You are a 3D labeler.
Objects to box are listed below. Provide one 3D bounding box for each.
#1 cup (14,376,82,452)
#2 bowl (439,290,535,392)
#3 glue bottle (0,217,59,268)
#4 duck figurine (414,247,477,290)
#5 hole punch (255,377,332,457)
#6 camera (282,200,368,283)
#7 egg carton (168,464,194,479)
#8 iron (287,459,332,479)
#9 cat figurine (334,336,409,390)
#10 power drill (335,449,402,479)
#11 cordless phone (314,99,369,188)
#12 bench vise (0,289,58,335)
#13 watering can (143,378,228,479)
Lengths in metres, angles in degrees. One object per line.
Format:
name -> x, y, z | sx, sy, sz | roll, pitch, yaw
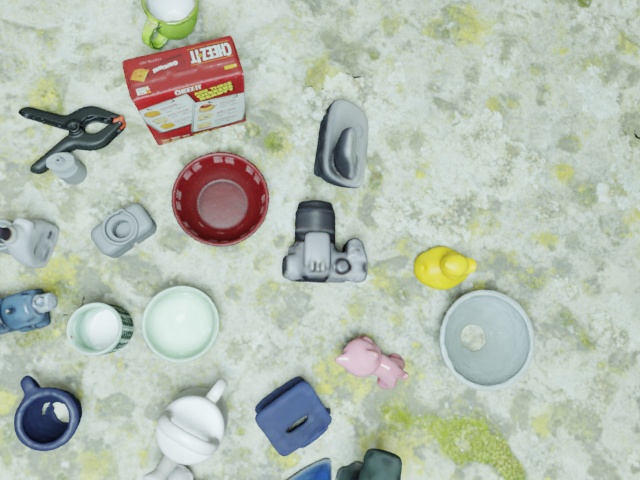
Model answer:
cup -> -0.414, 0.259, 0.884 | 0.092, 0.095, 0.118 | -32, 87, -9
bowl -> 0.276, 0.171, 0.986 | 0.167, 0.074, 0.167 | 1, 82, -6
glue bottle -> -0.453, -0.002, 0.874 | 0.037, 0.173, 0.078 | 18, 81, -3
duck figurine -> 0.219, 0.046, 0.990 | 0.104, 0.086, 0.077 | 0, 82, -6
hole punch -> -0.040, 0.287, 0.925 | 0.109, 0.091, 0.101 | -34, 87, -10
camera -> 0.009, 0.003, 0.964 | 0.143, 0.100, 0.137 | 1, 82, -6
egg carton -> -0.242, 0.432, 0.893 | 0.107, 0.069, 0.150 | 41, 80, 0
iron -> -0.051, 0.463, 0.875 | 0.118, 0.141, 0.258 | 34, 80, -1
cat figurine -> 0.086, 0.200, 0.938 | 0.128, 0.117, 0.067 | 25, 80, -2
power drill -> 0.065, 0.424, 0.860 | 0.075, 0.208, 0.230 | 14, 81, -4
cordless phone -> 0.047, -0.172, 0.949 | 0.094, 0.185, 0.148 | 4, 82, -6
bench vise -> -0.507, 0.105, 0.830 | 0.207, 0.219, 0.121 | -33, 87, -9
watering can -> -0.194, 0.289, 0.855 | 0.101, 0.194, 0.173 | 12, 81, -4
